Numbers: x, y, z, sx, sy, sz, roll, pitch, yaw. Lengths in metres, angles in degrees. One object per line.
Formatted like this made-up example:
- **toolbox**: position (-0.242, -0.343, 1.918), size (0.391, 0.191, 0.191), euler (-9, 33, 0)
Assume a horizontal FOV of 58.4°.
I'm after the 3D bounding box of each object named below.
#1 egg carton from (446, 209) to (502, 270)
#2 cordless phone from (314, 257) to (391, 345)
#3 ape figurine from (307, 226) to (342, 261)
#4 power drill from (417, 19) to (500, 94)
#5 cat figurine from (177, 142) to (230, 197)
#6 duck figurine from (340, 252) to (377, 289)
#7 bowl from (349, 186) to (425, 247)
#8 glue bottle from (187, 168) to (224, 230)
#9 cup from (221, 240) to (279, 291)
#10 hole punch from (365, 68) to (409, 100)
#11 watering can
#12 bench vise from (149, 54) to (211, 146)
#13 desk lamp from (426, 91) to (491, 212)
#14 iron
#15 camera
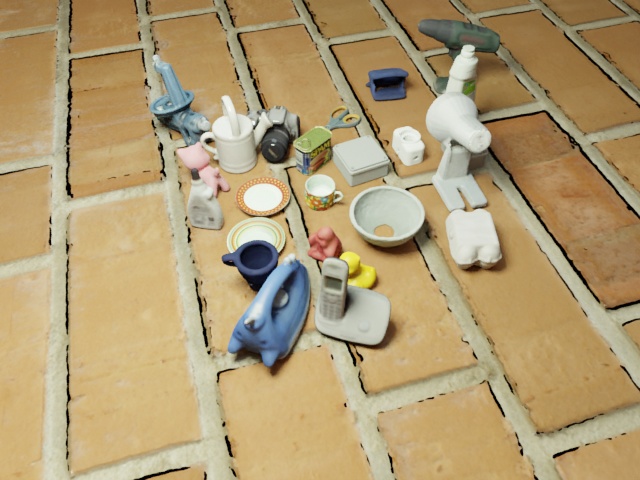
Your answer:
- **egg carton**: position (0.334, -0.004, 1.260), size (0.107, 0.069, 0.150), euler (-2, 50, -1)
- **cordless phone**: position (0.063, 0.112, 1.088), size (0.147, 0.185, 0.094), euler (10, 50, 10)
- **ape figurine**: position (0.011, 0.004, 1.241), size (0.076, 0.092, 0.077), euler (-13, 51, -10)
- **power drill**: position (0.377, -0.517, 1.605), size (0.229, 0.208, 0.075), euler (0, 50, 1)
- **cat figurine**: position (-0.282, -0.178, 1.382), size (0.127, 0.118, 0.067), euler (35, 58, 26)
- **duck figurine**: position (0.067, 0.061, 1.196), size (0.104, 0.086, 0.077), euler (1, 50, 1)
- **bowl**: position (0.149, -0.041, 1.289), size (0.167, 0.075, 0.167), euler (0, 50, 0)
- **glue bottle**: position (-0.263, -0.093, 1.273), size (0.078, 0.173, 0.037), euler (8, 50, 8)
- **cup**: position (-0.142, 0.061, 1.192), size (0.117, 0.095, 0.091), euler (0, 50, 1)
- **hole punch**: position (0.191, -0.463, 1.638), size (0.108, 0.091, 0.101), euler (-7, 50, -5)
- **watering can**: position (-0.206, -0.270, 1.409), size (0.173, 0.194, 0.100), euler (-33, 57, -25)
- **bench vise**: position (-0.353, -0.360, 1.470), size (0.207, 0.220, 0.122), euler (19, 52, 16)
- **desk lamp**: position (0.330, -0.212, 1.342), size (0.118, 0.214, 0.203), euler (-12, 51, -10)
- **iron**: position (-0.084, 0.109, 1.119), size (0.118, 0.141, 0.258), euler (17, 52, 14)
- **camera**: position (-0.128, -0.275, 1.474), size (0.143, 0.101, 0.137), euler (4, 50, 4)
